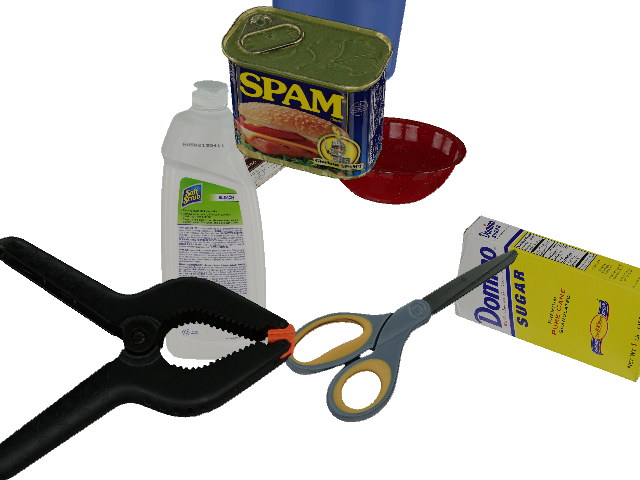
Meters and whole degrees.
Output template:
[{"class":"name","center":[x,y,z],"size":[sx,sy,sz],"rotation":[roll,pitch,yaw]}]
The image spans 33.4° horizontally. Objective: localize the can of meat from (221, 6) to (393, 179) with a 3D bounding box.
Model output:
[{"class":"can of meat","center":[-0.008,-0.091,0.676],"size":[0.102,0.057,0.084],"rotation":[16,-39,14]}]

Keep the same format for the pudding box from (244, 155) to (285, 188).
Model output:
[{"class":"pudding box","center":[-0.101,-0.099,1.288],"size":[0.090,0.039,0.113],"rotation":[19,37,23]}]

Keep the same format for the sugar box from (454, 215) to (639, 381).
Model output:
[{"class":"sugar box","center":[0.207,0.050,0.943],"size":[0.176,0.093,0.048],"rotation":[18,34,24]}]

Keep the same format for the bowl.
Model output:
[{"class":"bowl","center":[0.077,-0.083,1.179],"size":[0.162,0.055,0.162],"rotation":[3,27,-2]}]

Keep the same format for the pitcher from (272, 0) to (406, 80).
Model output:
[{"class":"pitcher","center":[0.026,-0.254,0.882],"size":[0.145,0.243,0.149],"rotation":[8,19,10]}]

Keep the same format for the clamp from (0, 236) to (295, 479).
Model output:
[{"class":"clamp","center":[-0.123,0.061,0.701],"size":[0.210,0.164,0.036],"rotation":[-9,-24,-6]}]

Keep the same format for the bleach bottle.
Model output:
[{"class":"bleach bottle","center":[-0.092,-0.018,0.959],"size":[0.102,0.251,0.068],"rotation":[-1,23,-10]}]

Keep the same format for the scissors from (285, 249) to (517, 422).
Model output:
[{"class":"scissors","center":[0.073,0.074,0.810],"size":[0.201,0.096,0.016],"rotation":[-16,-28,-7]}]
